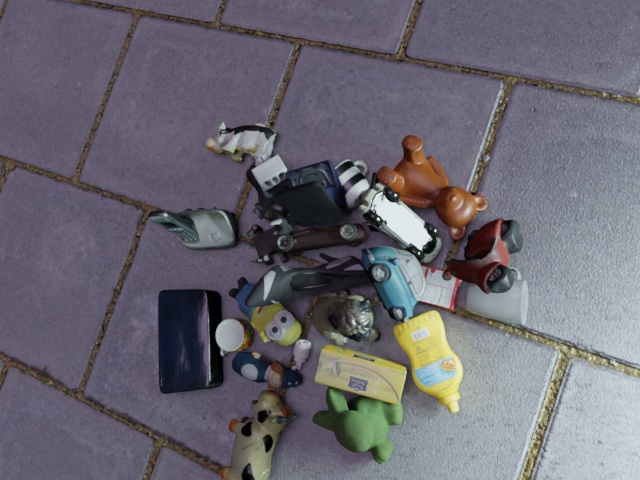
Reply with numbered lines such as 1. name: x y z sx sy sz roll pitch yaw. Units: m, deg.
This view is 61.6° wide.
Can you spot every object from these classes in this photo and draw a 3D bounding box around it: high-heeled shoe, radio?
1. high-heeled shoe: -0.019 0.098 1.094 0.249 0.086 0.145 -32 43 -29
2. radio: -0.292 0.224 1.213 0.131 0.073 0.229 -7 80 16

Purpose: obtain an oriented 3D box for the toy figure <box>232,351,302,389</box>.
1. toy figure: -0.114 0.284 1.152 0.155 0.064 0.058 14 45 21

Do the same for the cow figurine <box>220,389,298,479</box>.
1. cow figurine: -0.123 0.410 1.118 0.127 0.085 0.195 7 80 25

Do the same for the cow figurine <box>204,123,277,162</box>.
1. cow figurine: -0.187 -0.236 1.260 0.168 0.068 0.098 14 80 17

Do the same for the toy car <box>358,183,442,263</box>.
1. toy car: 0.161 -0.031 1.066 0.201 0.056 0.073 39 81 -17

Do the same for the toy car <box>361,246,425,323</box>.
1. toy car: 0.151 0.073 1.043 0.103 0.109 0.161 -29 95 2

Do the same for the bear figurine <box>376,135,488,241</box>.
1. bear figurine: 0.227 -0.098 1.070 0.196 0.131 0.120 41 92 26

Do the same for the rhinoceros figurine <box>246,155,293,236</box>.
1. rhinoceros figurine: -0.102 -0.097 1.190 0.112 0.073 0.190 -25 70 -7

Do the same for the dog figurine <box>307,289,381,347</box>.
1. dog figurine: 0.032 0.148 1.056 0.172 0.190 0.121 -12 77 17

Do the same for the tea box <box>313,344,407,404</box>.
1. tea box: 0.080 0.260 1.056 0.170 0.098 0.068 14 87 8

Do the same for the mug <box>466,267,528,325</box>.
1. mug: 0.336 0.103 1.025 0.107 0.080 0.109 0 76 27

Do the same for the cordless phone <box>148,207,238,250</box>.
1. cordless phone: -0.279 -0.040 1.195 0.147 0.184 0.088 -3 75 18

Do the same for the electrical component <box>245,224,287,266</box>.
1. electrical component: -0.123 0.011 1.208 0.078 0.045 0.102 -19 75 16

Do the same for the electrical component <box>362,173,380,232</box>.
1. electrical component: 0.127 -0.079 1.128 0.048 0.074 0.119 9 81 20

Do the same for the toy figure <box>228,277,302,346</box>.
1. toy figure: -0.114 0.153 1.163 0.180 0.089 0.082 36 104 29

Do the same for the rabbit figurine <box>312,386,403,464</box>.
1. rabbit figurine: 0.072 0.341 1.019 0.159 0.170 0.121 28 89 19

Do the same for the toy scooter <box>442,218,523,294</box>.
1. toy scooter: 0.307 0.032 1.027 0.135 0.075 0.184 -10 37 38

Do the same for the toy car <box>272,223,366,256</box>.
1. toy car: -0.002 -0.003 1.142 0.202 0.089 0.053 -9 81 14

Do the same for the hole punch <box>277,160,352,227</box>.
1. hole punch: -0.011 -0.094 1.109 0.142 0.115 0.092 -13 41 28
